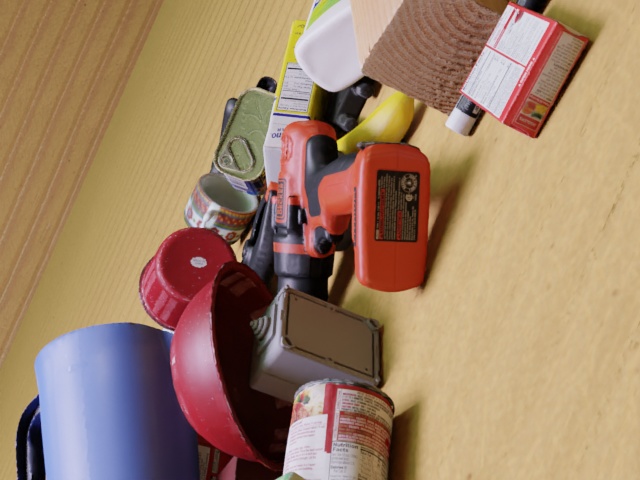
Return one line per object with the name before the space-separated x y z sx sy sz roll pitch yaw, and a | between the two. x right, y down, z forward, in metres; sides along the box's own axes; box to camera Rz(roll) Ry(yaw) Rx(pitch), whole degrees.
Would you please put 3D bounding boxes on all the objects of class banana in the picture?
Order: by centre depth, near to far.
banana | 0.035 -0.086 0.953 0.069 0.037 0.198 -55 13 -29

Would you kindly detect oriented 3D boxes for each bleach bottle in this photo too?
bleach bottle | 0.035 -0.252 1.077 0.103 0.068 0.250 -33 28 26

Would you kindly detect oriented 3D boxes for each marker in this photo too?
marker | 0.129 -0.132 0.775 0.121 0.020 0.020 -61 19 14

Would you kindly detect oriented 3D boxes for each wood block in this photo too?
wood block | 0.083 -0.202 0.872 0.091 0.090 0.206 -56 22 30

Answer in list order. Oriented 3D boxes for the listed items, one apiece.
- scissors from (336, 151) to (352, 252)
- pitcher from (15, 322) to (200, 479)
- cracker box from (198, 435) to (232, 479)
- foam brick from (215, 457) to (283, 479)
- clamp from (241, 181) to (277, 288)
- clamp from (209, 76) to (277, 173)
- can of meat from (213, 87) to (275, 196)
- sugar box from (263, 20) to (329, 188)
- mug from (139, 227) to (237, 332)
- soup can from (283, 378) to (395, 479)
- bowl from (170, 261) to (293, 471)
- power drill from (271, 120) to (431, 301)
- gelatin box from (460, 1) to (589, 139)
scissors | -0.006 0.001 0.975 0.202 0.016 0.096 113 147 -48
pitcher | -0.163 0.202 0.849 0.149 0.144 0.243 116 149 -52
cracker box | -0.149 0.196 1.034 0.214 0.072 0.164 -40 38 53
foam brick | -0.053 0.211 0.803 0.051 0.053 0.078 -54 21 33
clamp | -0.057 0.026 1.027 0.120 0.039 0.172 -100 22 -46
clamp | -0.107 -0.101 1.307 0.164 0.036 0.210 -57 -10 -62
can of meat | -0.071 -0.105 1.177 0.084 0.057 0.102 68 -137 -77
sugar box | -0.020 -0.129 1.081 0.093 0.048 0.176 87 -172 -55
mug | -0.122 0.047 1.049 0.117 0.093 0.082 63 157 11
soup can | 0.011 0.149 0.683 0.069 0.068 0.102 -44 29 47
bowl | -0.068 0.100 0.809 0.055 0.162 0.162 -16 40 16
power drill | 0.014 -0.004 0.830 0.188 0.057 0.184 -174 84 -64
gelatin box | 0.136 -0.117 0.721 0.073 0.030 0.089 -63 19 14
